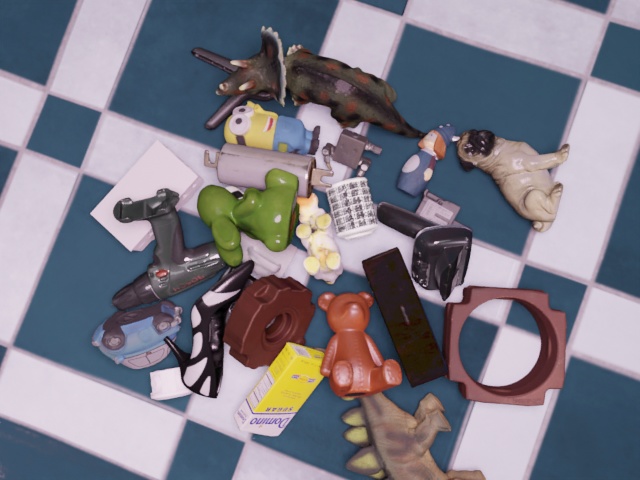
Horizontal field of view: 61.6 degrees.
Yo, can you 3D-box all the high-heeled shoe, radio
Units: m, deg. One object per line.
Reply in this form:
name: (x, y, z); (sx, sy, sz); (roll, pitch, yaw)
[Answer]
high-heeled shoe: (-0.165, 0.161, 0.939); (0.145, 0.086, 0.248); (45, 102, 0)
radio: (0.145, 0.131, 0.952); (0.073, 0.131, 0.229); (-20, 85, 2)

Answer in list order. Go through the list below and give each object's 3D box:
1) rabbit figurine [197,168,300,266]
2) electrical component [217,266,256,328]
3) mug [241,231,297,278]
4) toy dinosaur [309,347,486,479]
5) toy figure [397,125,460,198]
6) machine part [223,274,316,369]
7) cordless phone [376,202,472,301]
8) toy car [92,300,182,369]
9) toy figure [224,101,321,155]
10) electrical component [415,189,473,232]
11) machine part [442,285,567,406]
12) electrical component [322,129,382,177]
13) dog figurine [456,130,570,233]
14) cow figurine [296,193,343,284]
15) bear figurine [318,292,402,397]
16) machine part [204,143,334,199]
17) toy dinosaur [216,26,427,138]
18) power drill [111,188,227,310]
rabbit figurine: (-0.129, -0.035, 0.910); (0.170, 0.121, 0.159); (9, 63, 6)
electrical component: (-0.155, 0.124, 1.007); (0.115, 0.058, 0.134); (31, 88, 7)
mug: (-0.108, 0.026, 0.978); (0.107, 0.109, 0.080); (31, 104, -4)
toy dinosaur: (0.143, 0.364, 0.952); (0.198, 0.105, 0.471); (-33, 74, 5)
toy figure: (0.201, -0.152, 1.001); (0.064, 0.057, 0.154); (32, 92, 30)
machine part: (-0.084, 0.145, 0.944); (0.056, 0.179, 0.179); (30, 88, 37)
cordless phone: (0.177, 0.013, 0.977); (0.184, 0.146, 0.089); (29, 57, 28)
toy car: (-0.329, 0.182, 0.999); (0.162, 0.109, 0.102); (-15, 109, -9)
toy figure: (-0.091, -0.194, 1.013); (0.180, 0.082, 0.089); (12, 127, -4)
electrical component: (0.228, -0.035, 1.002); (0.119, 0.047, 0.075); (34, 89, 6)
machine part: (0.325, 0.185, 0.962); (0.202, 0.087, 0.201); (3, 87, 2)
electrical component: (0.055, -0.160, 1.011); (0.102, 0.045, 0.078); (27, 131, 0)
dog figurine: (0.341, -0.111, 0.986); (0.191, 0.121, 0.172); (8, 83, 18)
cow figurine: (0.000, -0.005, 0.998); (0.068, 0.098, 0.167); (-17, 66, 7)
bear figurine: (0.062, 0.167, 0.933); (0.120, 0.132, 0.196); (4, 64, -11)
machine part: (-0.096, -0.125, 0.974); (0.243, 0.079, 0.079); (9, 87, 7)
toy dinosaur: (0.027, -0.262, 0.944); (0.405, 0.192, 0.131); (17, 106, -1)
power drill: (-0.297, 0.021, 0.968); (0.232, 0.086, 0.207); (-17, 121, -6)
